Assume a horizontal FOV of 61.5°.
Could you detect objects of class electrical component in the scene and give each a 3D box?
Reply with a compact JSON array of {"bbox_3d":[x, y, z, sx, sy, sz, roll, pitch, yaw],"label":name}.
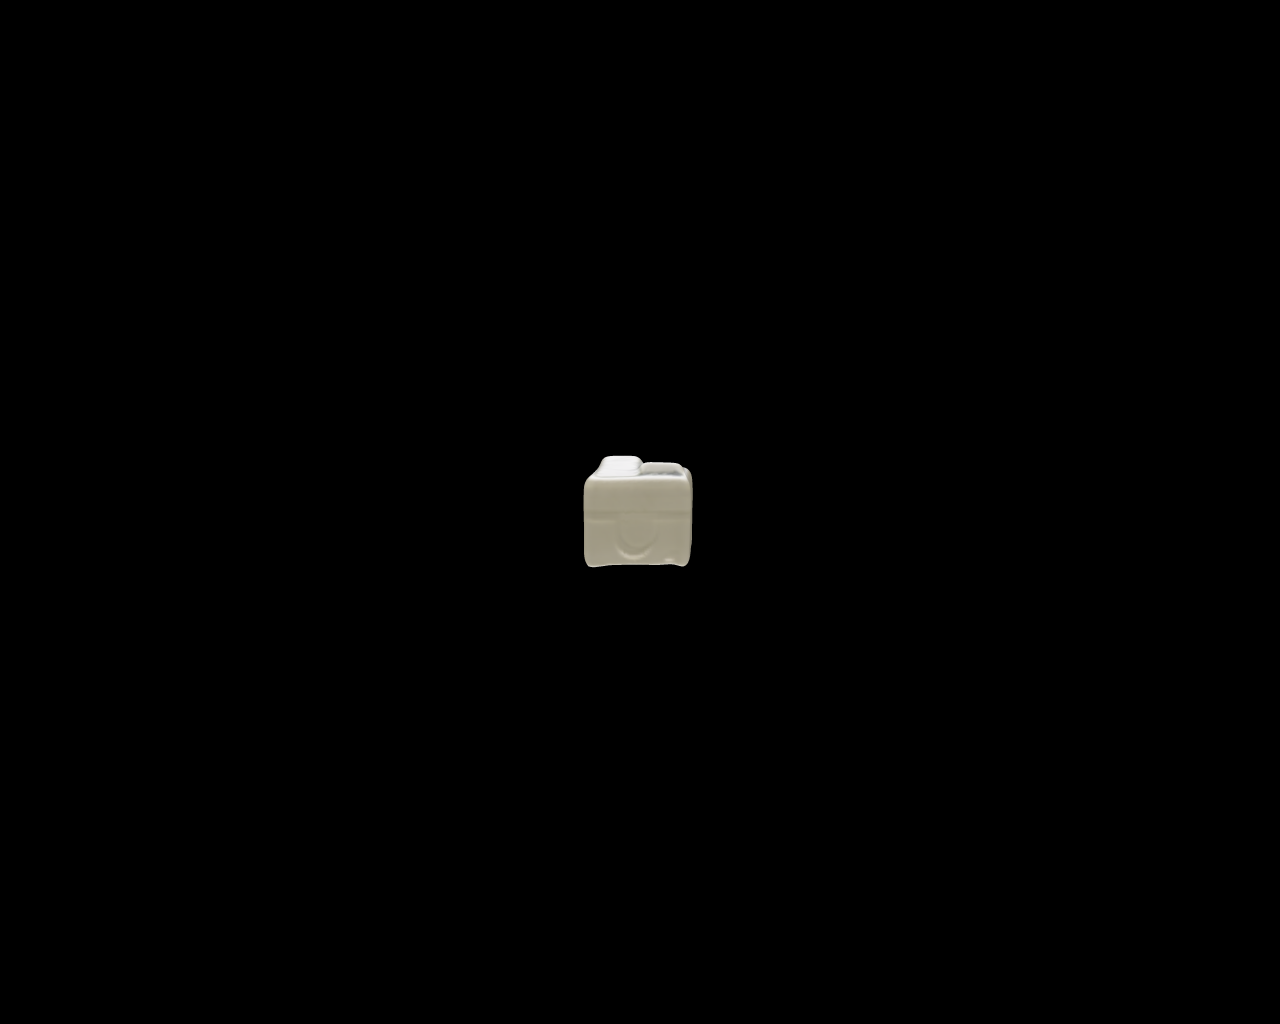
[{"bbox_3d":[0.001,-0.003,0.650,0.062,0.061,0.096,0,7,4],"label":"electrical component"}]
